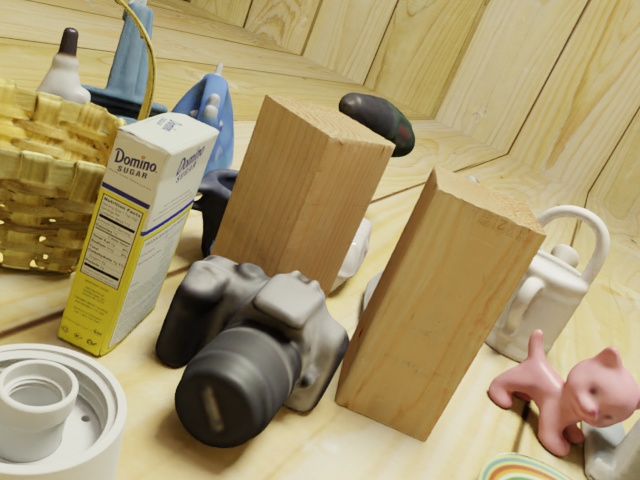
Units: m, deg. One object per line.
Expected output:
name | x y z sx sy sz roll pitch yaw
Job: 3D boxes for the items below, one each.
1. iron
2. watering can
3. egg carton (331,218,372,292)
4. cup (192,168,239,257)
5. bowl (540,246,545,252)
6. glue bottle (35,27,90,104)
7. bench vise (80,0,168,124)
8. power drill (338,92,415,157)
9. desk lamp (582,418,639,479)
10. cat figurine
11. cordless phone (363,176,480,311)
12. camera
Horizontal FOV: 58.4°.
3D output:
iron | -0.167 -0.173 0.841 0.119 0.141 0.258 16 23 -17
watering can | 0.278 0.045 0.711 0.101 0.194 0.173 25 22 5
egg carton | 0.006 0.003 0.707 0.107 0.069 0.150 25 22 4
cup | -0.102 -0.018 0.611 0.118 0.095 0.091 5 28 -38
bowl | 0.280 0.013 0.947 0.167 0.075 0.167 20 22 -8
glue bottle | -0.279 -0.139 0.608 0.078 0.173 0.037 11 25 -28
bench vise | -0.219 -0.170 0.677 0.122 0.220 0.206 -2 33 -47
power drill | 0.057 -0.104 0.815 0.075 0.208 0.230 31 23 20
desk lamp | 0.328 0.146 0.502 0.117 0.213 0.204 28 22 12
cat figurine | 0.250 0.142 0.562 0.067 0.118 0.127 0 32 -45
cordless phone | 0.120 0.021 0.620 0.094 0.185 0.147 22 22 -4
camera | -0.059 0.076 0.428 0.143 0.101 0.137 27 22 9
